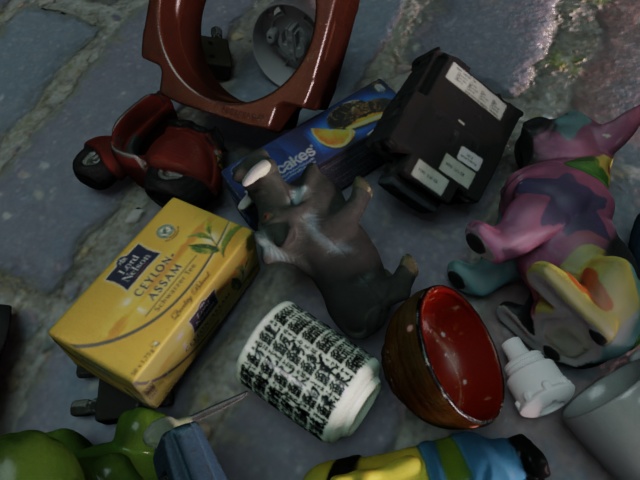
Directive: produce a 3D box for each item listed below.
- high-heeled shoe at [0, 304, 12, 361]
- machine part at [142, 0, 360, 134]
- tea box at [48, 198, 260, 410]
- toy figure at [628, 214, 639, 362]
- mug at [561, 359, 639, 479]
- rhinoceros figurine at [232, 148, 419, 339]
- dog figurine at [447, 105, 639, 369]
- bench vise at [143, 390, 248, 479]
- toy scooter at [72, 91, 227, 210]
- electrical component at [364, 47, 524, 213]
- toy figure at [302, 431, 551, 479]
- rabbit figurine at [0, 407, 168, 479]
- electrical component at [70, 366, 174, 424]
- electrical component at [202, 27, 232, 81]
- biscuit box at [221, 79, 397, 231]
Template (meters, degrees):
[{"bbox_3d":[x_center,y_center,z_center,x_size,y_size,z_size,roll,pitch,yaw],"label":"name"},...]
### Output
[{"bbox_3d":[-0.292,0.171,0.476,0.249,0.086,0.145,49,45,9],"label":"high-heeled shoe"},{"bbox_3d":[-0.071,-0.226,0.556,0.202,0.087,0.200,20,106,13],"label":"machine part"},{"bbox_3d":[-0.141,0.051,0.488,0.098,0.068,0.169,21,57,17],"label":"tea box"},{"bbox_3d":[0.294,0.045,0.450,0.058,0.064,0.154,20,64,-15],"label":"toy figure"},{"bbox_3d":[0.248,0.146,0.380,0.081,0.109,0.107,-32,75,-18],"label":"mug"},{"bbox_3d":[-0.001,-0.001,0.478,0.112,0.073,0.190,-35,84,-20],"label":"rhinoceros figurine"},{"bbox_3d":[0.230,-0.021,0.471,0.219,0.108,0.192,-41,63,-17],"label":"dog figurine"},{"bbox_3d":[-0.053,0.209,0.328,0.129,0.223,0.241,-14,57,-31],"label":"bench vise"},{"bbox_3d":[-0.172,-0.104,0.592,0.184,0.075,0.135,16,63,21],"label":"toy scooter"},{"bbox_3d":[0.113,-0.096,0.516,0.115,0.058,0.134,33,81,-15],"label":"electrical component"},{"bbox_3d":[0.072,0.188,0.390,0.180,0.089,0.082,-15,77,-3],"label":"toy figure"},{"bbox_3d":[-0.185,0.193,0.373,0.121,0.170,0.159,-6,60,5],"label":"rabbit figurine"},{"bbox_3d":[-0.179,0.133,0.490,0.094,0.021,0.063,-7,60,5],"label":"electrical component"},{"bbox_3d":[-0.153,-0.225,0.673,0.078,0.045,0.102,-4,60,-27],"label":"electrical component"},{"bbox_3d":[0.001,-0.086,0.562,0.203,0.062,0.059,-33,61,-10],"label":"biscuit box"}]
